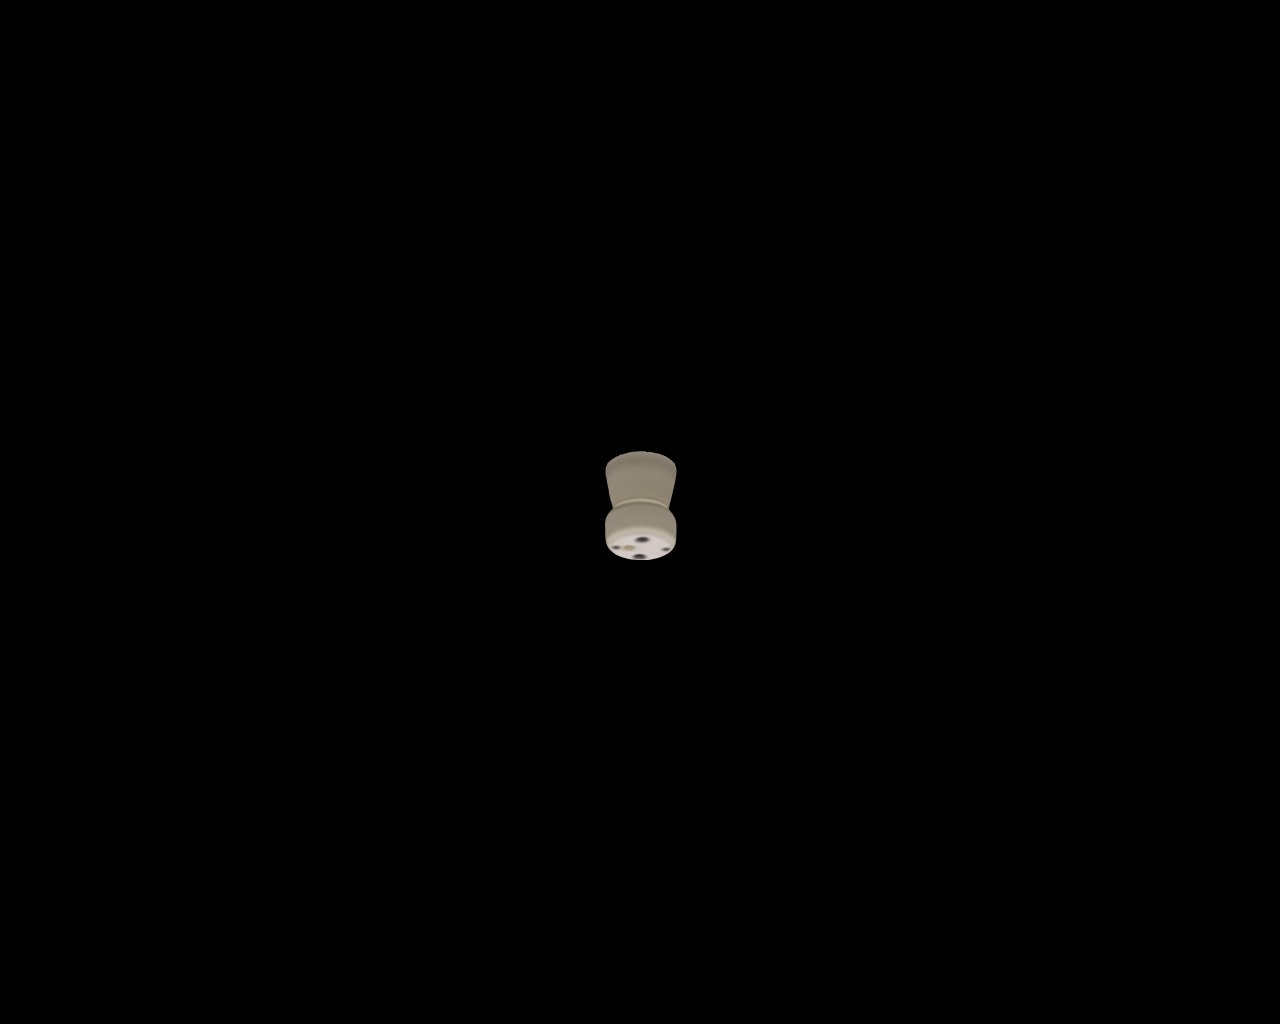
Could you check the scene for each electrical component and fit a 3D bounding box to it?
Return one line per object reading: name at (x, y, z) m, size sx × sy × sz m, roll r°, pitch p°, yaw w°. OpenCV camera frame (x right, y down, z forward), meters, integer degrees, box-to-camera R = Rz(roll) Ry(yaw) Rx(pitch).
electrical component at (0.001, -0.003, 0.650) m, size 0.045 × 0.055 × 0.044 m, roll 0°, pitch -27°, yaw 0°
